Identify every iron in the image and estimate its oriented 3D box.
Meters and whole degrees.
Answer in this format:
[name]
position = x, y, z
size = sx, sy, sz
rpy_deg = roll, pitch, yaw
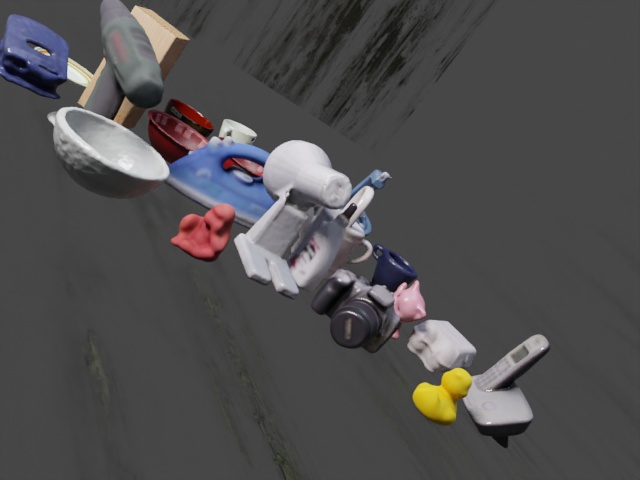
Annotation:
[iron]
position = -0.152, -0.121, 1.056
size = 0.259, 0.141, 0.118
rpy_deg = 25, 20, -41

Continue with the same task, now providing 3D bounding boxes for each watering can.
[watering can]
position = 0.032, -0.029, 1.108
size = 0.173, 0.194, 0.100
rpy_deg = 30, 17, -28

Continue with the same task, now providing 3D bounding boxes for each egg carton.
[egg carton]
position = 0.239, 0.211, 1.119
size = 0.107, 0.069, 0.151
rpy_deg = 47, 17, 30

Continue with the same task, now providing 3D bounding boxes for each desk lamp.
[desk lamp]
position = -0.041, -0.047, 0.957
size = 0.118, 0.213, 0.202
rpy_deg = 28, 18, -33

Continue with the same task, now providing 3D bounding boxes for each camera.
[camera]
position = 0.058, 0.113, 0.931
size = 0.143, 0.100, 0.137
rpy_deg = 41, 15, 12

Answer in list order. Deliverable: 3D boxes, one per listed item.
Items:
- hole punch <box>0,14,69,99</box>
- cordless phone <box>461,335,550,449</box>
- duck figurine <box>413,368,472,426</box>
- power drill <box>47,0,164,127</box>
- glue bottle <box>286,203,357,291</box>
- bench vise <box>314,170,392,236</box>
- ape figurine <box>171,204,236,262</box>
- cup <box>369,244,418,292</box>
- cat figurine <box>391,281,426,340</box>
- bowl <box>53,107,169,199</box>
[hole punch]
position = -0.475, -0.306, 0.956
size = 0.109, 0.091, 0.100
rpy_deg = 21, 22, -47
[cordless phone]
position = 0.338, 0.252, 1.001
size = 0.094, 0.185, 0.147
rpy_deg = 34, 15, -14
[duck figurine]
position = 0.203, 0.242, 0.914
size = 0.105, 0.086, 0.077
rpy_deg = 17, 26, -53
[power drill]
position = -0.330, -0.245, 0.884
size = 0.076, 0.208, 0.229
rpy_deg = 17, 26, -53
[glue bottle]
position = 0.009, 0.004, 1.001
size = 0.037, 0.173, 0.078
rpy_deg = 22, 21, -45
[bench vise]
position = 0.065, -0.089, 1.311
size = 0.122, 0.219, 0.207
rpy_deg = 27, 19, -36
[ape figurine]
position = -0.158, -0.015, 0.830
size = 0.076, 0.092, 0.077
rpy_deg = 18, 24, -51
[cup]
position = 0.139, 0.074, 1.243
size = 0.117, 0.095, 0.092
rpy_deg = 44, 16, 21
[cat figurine]
position = 0.157, 0.124, 1.093
size = 0.067, 0.117, 0.128
rpy_deg = 35, 15, -11
[bowl]
position = -0.303, -0.109, 0.806
size = 0.168, 0.074, 0.167
rpy_deg = 35, 15, -11
